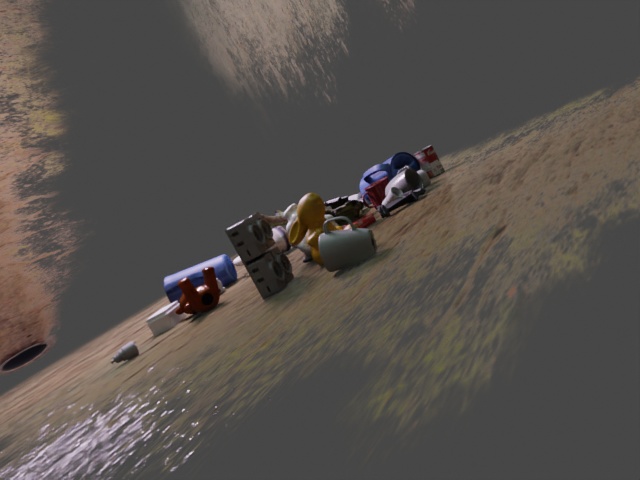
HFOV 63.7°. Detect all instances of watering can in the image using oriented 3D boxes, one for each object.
[{"bbox_3d":[-0.198,0.034,1.843,0.226,0.103,0.346,-29,6,-17],"label":"watering can"}]

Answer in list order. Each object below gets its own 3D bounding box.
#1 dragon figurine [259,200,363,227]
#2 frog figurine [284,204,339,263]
[{"bbox_3d":[0.005,-0.077,1.526,0.241,0.123,0.409,-24,-13,24],"label":"dragon figurine"},{"bbox_3d":[-0.023,-0.030,1.369,0.137,0.159,0.123,-28,7,0],"label":"frog figurine"}]
